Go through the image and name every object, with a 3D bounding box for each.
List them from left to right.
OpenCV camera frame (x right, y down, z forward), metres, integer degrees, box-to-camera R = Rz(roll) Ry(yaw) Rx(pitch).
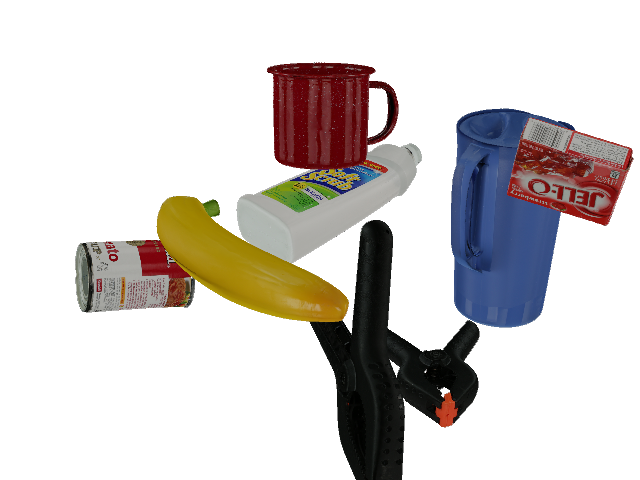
[{"bbox_3d":[-0.179,0.034,1.026,0.102,0.068,0.069,-2,1,-24],"label":"soup can"},{"bbox_3d":[-0.058,0.006,0.683,0.069,0.037,0.198,-12,28,-27],"label":"banana"},{"bbox_3d":[0.012,-0.109,0.926,0.117,0.081,0.093,-5,16,-18],"label":"mug"},{"bbox_3d":[0.024,-0.062,1.307,0.250,0.068,0.103,-31,44,-33],"label":"bleach bottle"},{"bbox_3d":[0.036,0.099,0.837,0.036,0.210,0.165,0,-34,-18],"label":"clamp"},{"bbox_3d":[0.122,0.125,1.068,0.120,0.039,0.171,-9,29,-10],"label":"clamp"},{"bbox_3d":[0.211,-0.021,1.244,0.149,0.243,0.145,-1,25,-5],"label":"pitcher"},{"bbox_3d":[0.204,-0.055,0.876,0.089,0.030,0.073,19,-34,13],"label":"gelatin box"}]
